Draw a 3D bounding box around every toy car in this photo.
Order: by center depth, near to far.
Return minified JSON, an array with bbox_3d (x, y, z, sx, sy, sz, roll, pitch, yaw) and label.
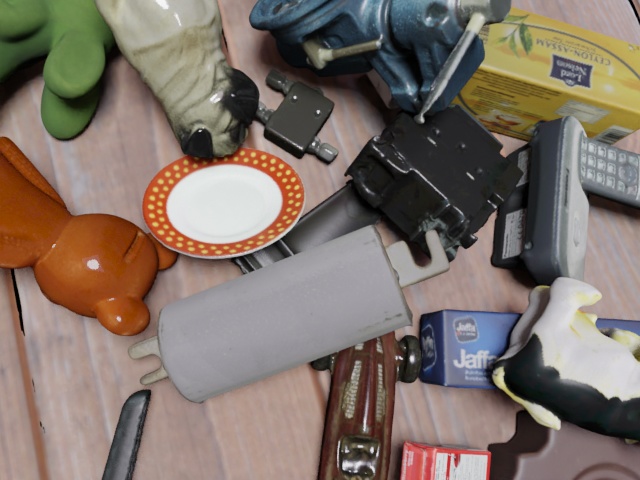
[{"bbox_3d":[0.028,0.152,0.412,0.089,0.053,0.202,10,76,-3],"label":"toy car"}]

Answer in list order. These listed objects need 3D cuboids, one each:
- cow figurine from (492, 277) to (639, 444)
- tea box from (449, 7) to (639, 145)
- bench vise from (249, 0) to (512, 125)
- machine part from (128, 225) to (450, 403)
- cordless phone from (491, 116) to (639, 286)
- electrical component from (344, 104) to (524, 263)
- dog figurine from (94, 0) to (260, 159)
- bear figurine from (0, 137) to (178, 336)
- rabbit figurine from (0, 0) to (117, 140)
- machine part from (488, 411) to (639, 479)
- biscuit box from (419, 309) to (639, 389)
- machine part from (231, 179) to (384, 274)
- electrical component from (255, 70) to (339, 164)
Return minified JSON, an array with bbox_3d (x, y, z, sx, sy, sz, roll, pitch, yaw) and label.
[{"bbox_3d":[0.211,0.108,0.380,0.167,0.068,0.098,34,79,3],"label":"cow figurine"},{"bbox_3d":[0.200,-0.140,0.487,0.170,0.098,0.068,15,75,-7],"label":"tea box"},{"bbox_3d":[0.013,-0.195,0.375,0.129,0.224,0.240,-45,124,-8],"label":"bench vise"},{"bbox_3d":[-0.024,0.054,0.389,0.243,0.079,0.079,-21,80,5],"label":"machine part"},{"bbox_3d":[0.257,-0.017,0.476,0.184,0.088,0.146,13,74,-10],"label":"cordless phone"},{"bbox_3d":[0.101,-0.061,0.452,0.115,0.058,0.134,43,51,0],"label":"electrical component"},{"bbox_3d":[-0.125,-0.174,0.429,0.121,0.190,0.172,-16,49,-8],"label":"dog figurine"},{"bbox_3d":[-0.216,0.003,0.391,0.195,0.132,0.120,39,34,-28],"label":"bear figurine"},{"bbox_3d":[-0.227,-0.168,0.419,0.170,0.121,0.159,-24,85,-29],"label":"rabbit figurine"},{"bbox_3d":[0.216,0.219,0.423,0.179,0.056,0.179,2,77,-7],"label":"machine part"},{"bbox_3d":[0.185,0.094,0.446,0.203,0.059,0.063,4,76,-8],"label":"biscuit box"},{"bbox_3d":[-0.001,-0.001,0.452,0.139,0.039,0.084,-37,80,-14],"label":"machine part"},{"bbox_3d":[-0.017,-0.110,0.483,0.094,0.021,0.063,33,73,1],"label":"electrical component"}]
